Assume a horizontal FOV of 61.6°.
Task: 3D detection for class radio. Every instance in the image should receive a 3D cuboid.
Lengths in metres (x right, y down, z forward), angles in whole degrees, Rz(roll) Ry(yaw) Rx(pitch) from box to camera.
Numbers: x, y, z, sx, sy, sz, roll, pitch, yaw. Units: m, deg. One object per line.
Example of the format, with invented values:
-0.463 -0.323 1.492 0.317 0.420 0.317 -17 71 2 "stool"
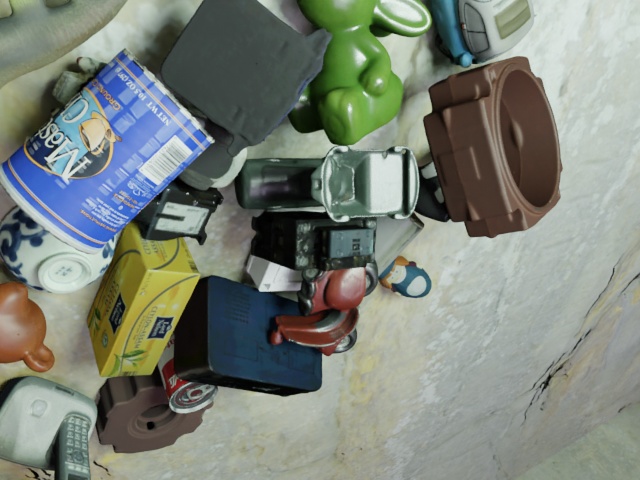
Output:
-0.092 0.142 0.756 0.073 0.131 0.229 -22 148 36 "radio"

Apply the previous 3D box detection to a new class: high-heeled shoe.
0.216 -0.092 0.744 0.249 0.145 0.086 -12 135 -22 "high-heeled shoe"

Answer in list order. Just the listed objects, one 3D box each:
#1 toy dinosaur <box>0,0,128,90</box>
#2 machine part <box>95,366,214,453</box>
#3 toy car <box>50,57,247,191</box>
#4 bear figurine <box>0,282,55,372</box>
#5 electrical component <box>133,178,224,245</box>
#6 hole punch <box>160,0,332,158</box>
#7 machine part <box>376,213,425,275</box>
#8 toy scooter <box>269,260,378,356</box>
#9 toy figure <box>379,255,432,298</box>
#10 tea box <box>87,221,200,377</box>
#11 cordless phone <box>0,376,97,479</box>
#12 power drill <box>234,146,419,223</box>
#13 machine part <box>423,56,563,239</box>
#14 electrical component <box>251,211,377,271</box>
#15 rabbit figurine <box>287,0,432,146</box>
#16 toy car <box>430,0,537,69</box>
-0.330 -0.117 0.397 0.471 0.105 0.198 -25 134 -19 "toy dinosaur"
-0.254 0.257 0.824 0.179 0.056 0.179 -17 136 -18 "machine part"
-0.164 -0.111 0.544 0.201 0.056 0.073 23 107 -40 "toy car"
-0.356 0.063 0.533 0.195 0.120 0.132 16 114 -43 "bear figurine"
-0.178 -0.038 0.608 0.119 0.048 0.074 6 123 -36 "electrical component"
-0.069 -0.163 0.506 0.115 0.092 0.142 38 103 -12 "hole punch"
0.072 0.016 0.800 0.079 0.079 0.243 25 112 -44 "machine part"
0.000 0.090 0.728 0.135 0.075 0.183 -5 124 -27 "toy scooter"
0.131 0.055 0.893 0.154 0.058 0.064 27 72 -43 "toy figure"
-0.217 0.072 0.647 0.068 0.098 0.169 10 120 -40 "tea box"
-0.352 0.277 0.682 0.089 0.184 0.146 -33 139 4 "cordless phone"
0.029 -0.069 0.616 0.232 0.207 0.085 -3 103 -21 "power drill"
0.225 -0.117 0.671 0.201 0.087 0.200 -29 104 -46 "machine part"
-0.001 -0.002 0.621 0.115 0.134 0.058 -6 101 -35 "electrical component"
0.035 -0.203 0.551 0.159 0.121 0.170 -25 123 -17 "rabbit figurine"
0.189 -0.262 0.602 0.109 0.103 0.161 -37 140 1 "toy car"
